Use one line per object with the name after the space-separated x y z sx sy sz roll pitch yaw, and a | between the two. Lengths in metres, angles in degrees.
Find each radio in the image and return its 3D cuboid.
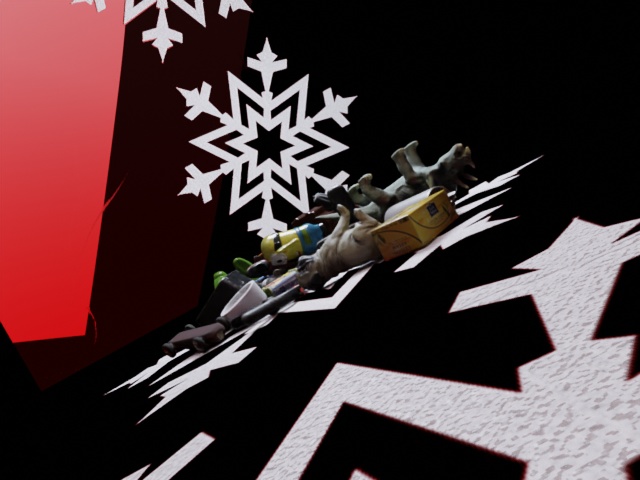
-0.239 0.155 1.389 0.131 0.073 0.229 -58 3 2 | radio

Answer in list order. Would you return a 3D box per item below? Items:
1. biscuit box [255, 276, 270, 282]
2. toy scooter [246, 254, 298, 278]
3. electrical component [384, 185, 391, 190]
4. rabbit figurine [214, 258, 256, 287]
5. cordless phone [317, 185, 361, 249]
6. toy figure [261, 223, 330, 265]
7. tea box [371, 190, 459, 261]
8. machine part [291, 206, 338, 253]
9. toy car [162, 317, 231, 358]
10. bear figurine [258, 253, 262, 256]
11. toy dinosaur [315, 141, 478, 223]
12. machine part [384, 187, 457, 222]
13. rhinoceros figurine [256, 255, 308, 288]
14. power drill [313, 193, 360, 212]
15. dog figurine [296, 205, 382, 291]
-0.216 0.168 1.537 0.203 0.062 0.059 -28 5 1 | biscuit box
-0.130 0.056 1.492 0.184 0.075 0.135 -29 3 -23 | toy scooter
0.233 -0.112 1.635 0.134 0.114 0.058 -27 7 28 | electrical component
-0.229 0.136 1.642 0.170 0.159 0.121 -14 -8 -1 | rabbit figurine
0.044 -0.032 1.323 0.147 0.184 0.089 -27 7 24 | cordless phone
-0.066 0.007 1.405 0.180 0.089 0.082 -25 -43 -14 | toy figure
0.186 -0.030 1.037 0.098 0.068 0.169 -25 3 43 | tea box
-0.003 -0.005 1.499 0.179 0.179 0.056 -27 4 42 | machine part
-0.280 0.225 1.216 0.202 0.053 0.089 -21 18 43 | toy car
-0.075 0.051 1.667 0.196 0.132 0.120 -37 11 -31 | bear figurine
0.199 -0.107 1.334 0.405 0.192 0.131 -37 -4 20 | toy dinosaur
0.219 -0.060 1.197 0.079 0.079 0.243 -30 3 -30 | machine part
-0.090 0.101 1.390 0.190 0.073 0.112 -28 4 3 | rhinoceros figurine
0.105 -0.068 1.508 0.086 0.232 0.207 -69 20 -3 | power drill
0.052 0.041 1.114 0.190 0.121 0.172 -55 29 -10 | dog figurine
